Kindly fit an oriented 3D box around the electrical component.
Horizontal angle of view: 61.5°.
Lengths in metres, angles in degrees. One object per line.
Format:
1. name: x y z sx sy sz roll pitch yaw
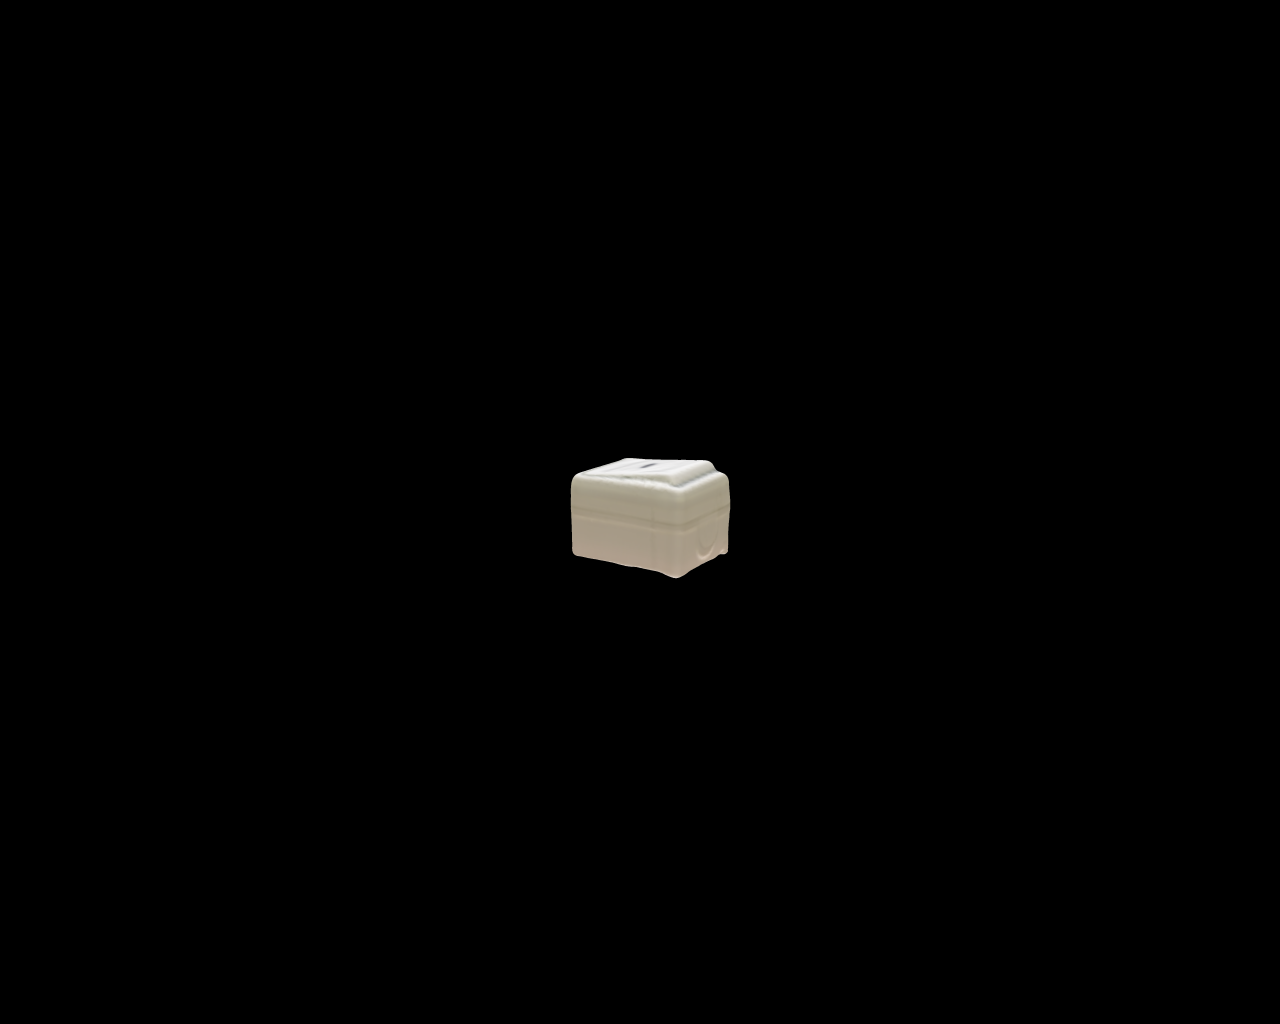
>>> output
1. electrical component: 0.001 -0.003 0.650 0.096 0.061 0.062 10 18 33
